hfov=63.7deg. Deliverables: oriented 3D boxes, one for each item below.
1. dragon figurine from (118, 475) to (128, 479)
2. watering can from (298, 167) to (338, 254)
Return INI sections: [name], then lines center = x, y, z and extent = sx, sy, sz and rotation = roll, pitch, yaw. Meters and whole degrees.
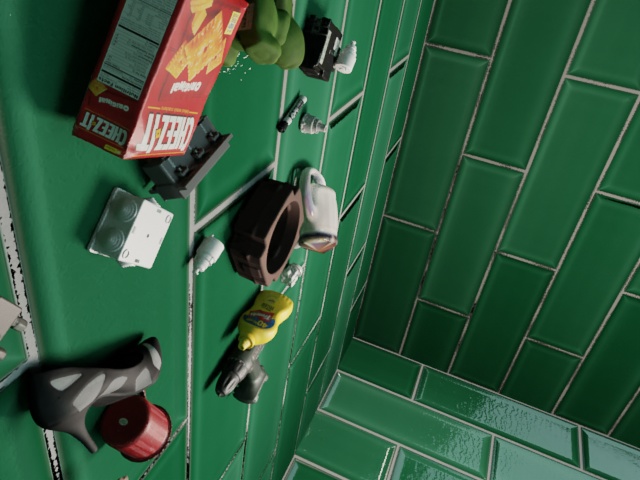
[dragon figurine]
center = -0.383, 0.378, 0.583
extent = 0.419, 0.122, 0.237
rotation = -54, 150, -53
[watering can]
center = 0.004, -0.072, 1.426
extent = 0.345, 0.104, 0.227
rotation = 37, 50, -72
